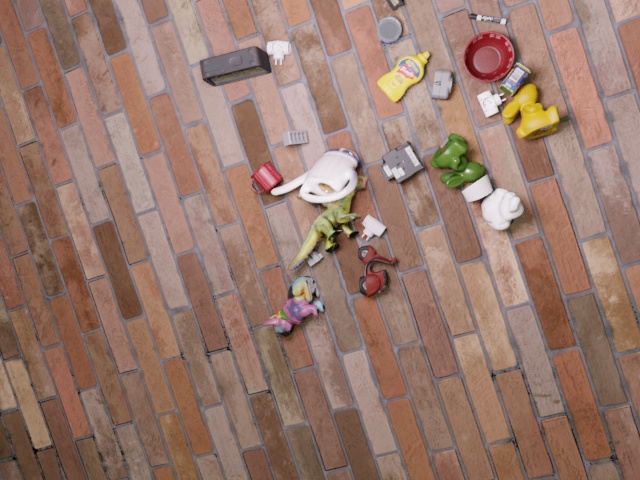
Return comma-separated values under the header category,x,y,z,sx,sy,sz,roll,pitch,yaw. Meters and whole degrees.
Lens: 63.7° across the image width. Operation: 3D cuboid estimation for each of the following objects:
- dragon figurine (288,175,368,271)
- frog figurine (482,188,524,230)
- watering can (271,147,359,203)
category,x,y,z,sx,sy,sz,roll,pitch,yaw
dragon figurine,0.006,-0.092,1.821,0.409,0.121,0.246,-33,67,8
frog figurine,0.590,-0.097,1.669,0.123,0.160,0.136,10,98,12
watering can,-0.003,-0.219,1.769,0.348,0.102,0.228,9,54,40
